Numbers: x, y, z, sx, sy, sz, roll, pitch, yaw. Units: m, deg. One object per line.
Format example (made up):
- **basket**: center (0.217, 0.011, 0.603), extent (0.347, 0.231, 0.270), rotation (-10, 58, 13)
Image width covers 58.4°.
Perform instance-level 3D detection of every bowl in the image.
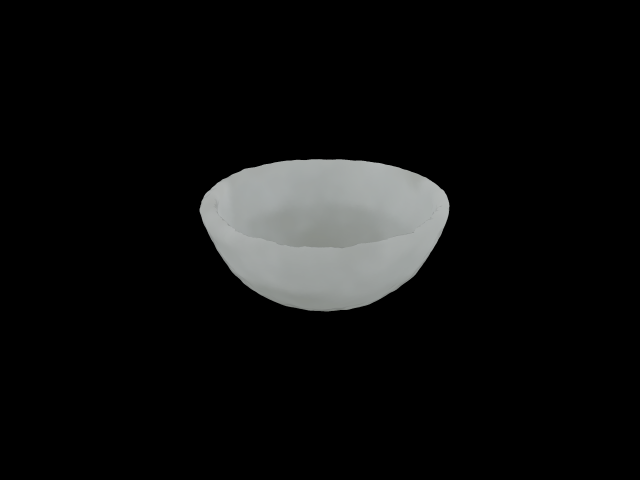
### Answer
- **bowl**: center (0.004, 0.001, 0.400), extent (0.167, 0.075, 0.167), rotation (0, 26, 0)
